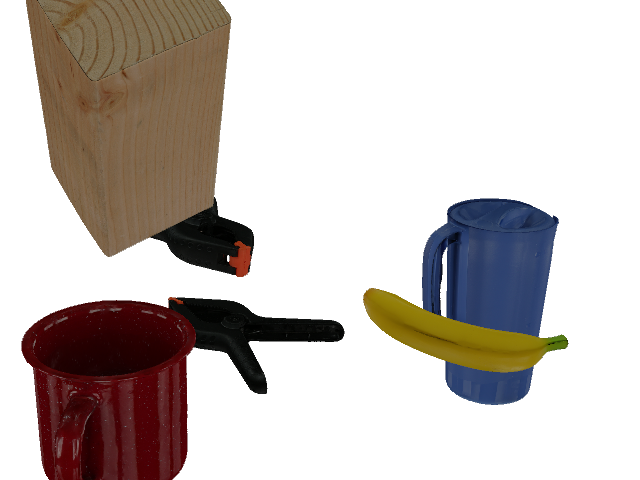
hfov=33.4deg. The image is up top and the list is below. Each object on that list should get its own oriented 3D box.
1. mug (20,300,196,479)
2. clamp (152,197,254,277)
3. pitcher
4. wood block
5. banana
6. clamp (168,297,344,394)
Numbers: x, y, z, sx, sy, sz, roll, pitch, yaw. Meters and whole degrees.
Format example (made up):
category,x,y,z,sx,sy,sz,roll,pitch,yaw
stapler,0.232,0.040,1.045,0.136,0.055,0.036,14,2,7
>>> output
category,x,y,z,sx,sy,sz,roll,pitch,yaw
mug,-0.116,0.094,0.580,0.093,0.081,0.117,4,22,5
clamp,-0.110,-0.011,0.997,0.120,0.039,0.172,-21,35,-41
pitcher,0.207,0.077,1.323,0.149,0.243,0.144,7,20,15
wood block,-0.123,-0.088,0.683,0.090,0.090,0.206,-27,-21,-21
banana,0.110,0.081,0.934,0.198,0.037,0.069,15,14,30
clamp,-0.099,0.111,1.233,0.210,0.036,0.164,14,26,24
